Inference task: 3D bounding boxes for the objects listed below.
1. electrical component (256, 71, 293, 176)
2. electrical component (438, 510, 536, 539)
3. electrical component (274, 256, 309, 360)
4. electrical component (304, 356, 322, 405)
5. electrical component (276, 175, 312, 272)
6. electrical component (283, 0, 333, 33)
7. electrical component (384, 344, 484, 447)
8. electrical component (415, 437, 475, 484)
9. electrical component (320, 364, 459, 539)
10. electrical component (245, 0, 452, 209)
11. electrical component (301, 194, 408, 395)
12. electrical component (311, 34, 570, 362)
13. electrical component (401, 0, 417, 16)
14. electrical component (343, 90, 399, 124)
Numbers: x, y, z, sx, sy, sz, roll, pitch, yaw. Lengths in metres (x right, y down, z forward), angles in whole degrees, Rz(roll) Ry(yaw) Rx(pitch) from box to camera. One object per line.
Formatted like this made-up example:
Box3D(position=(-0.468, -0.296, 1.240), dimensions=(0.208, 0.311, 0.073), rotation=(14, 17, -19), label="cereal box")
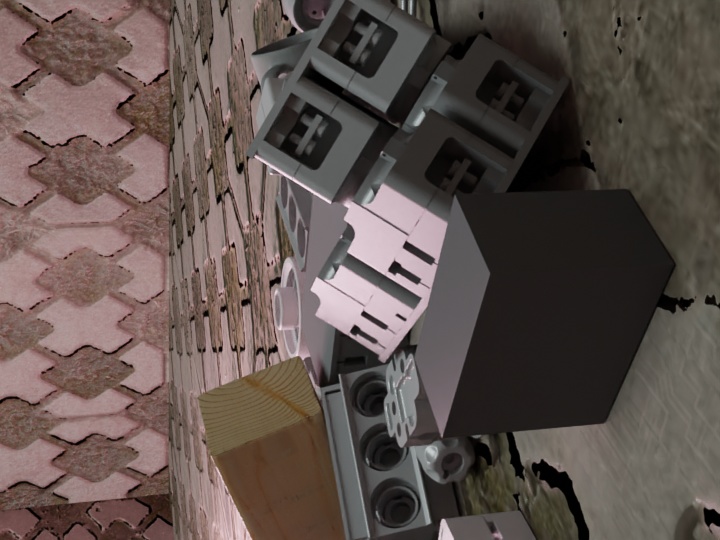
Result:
Box3D(position=(-0.039, -0.115, 0.762), dimensions=(0.076, 0.047, 0.065), rotation=(111, 153, -42), label="electrical component")
Box3D(position=(0.074, 0.182, 0.596), dimensions=(0.089, 0.056, 0.050), rotation=(-117, 28, -58), label="electrical component")
Box3D(position=(-0.050, 0.036, 1.036), dimensions=(0.108, 0.060, 0.108), rotation=(178, 90, -76), label="electrical component")
Box3D(position=(-0.019, 0.116, 0.954), dimensions=(0.089, 0.050, 0.055), rotation=(-116, 27, -57), label="electrical component")
Box3D(position=(-0.031, -0.052, 0.943), dimensions=(0.121, 0.063, 0.078), rotation=(-113, 25, -53), label="electrical component")
Box3D(position=(-0.037, -0.239, 0.943), dimensions=(0.057, 0.058, 0.078), rotation=(-107, 20, -54), label="electrical component")
Box3D(position=(0.052, 0.076, 0.660), dimensions=(0.078, 0.057, 0.058), rotation=(112, 152, -58), label="electrical component")
Box3D(position=(0.052, 0.115, 0.711), dimensions=(0.061, 0.035, 0.035), rotation=(-129, 39, -71), label="electrical component")
Box3D(position=(0.022, 0.136, 0.769), dimensions=(0.063, 0.079, 0.121), rotation=(69, -172, -59), label="electrical component")
Box3D(position=(0.002, -0.099, 0.639), dimensions=(0.105, 0.060, 0.186), rotation=(-58, -1, 9), label="electrical component")
Box3D(position=(0.000, 0.000, 0.838), dimensions=(0.105, 0.060, 0.186), rotation=(-112, 24, -52), label="electrical component")
Box3D(position=(0.034, -0.035, 0.598), dimensions=(0.105, 0.060, 0.186), rotation=(-58, -1, -26), label="electrical component")
Box3D(position=(0.033, -0.199, 0.709), dimensions=(0.077, 0.043, 0.079), rotation=(-139, 48, -70), label="electrical component")
Box3D(position=(0.008, -0.136, 0.790), dimensions=(0.058, 0.057, 0.078), rotation=(-115, 26, -55), label="electrical component")
